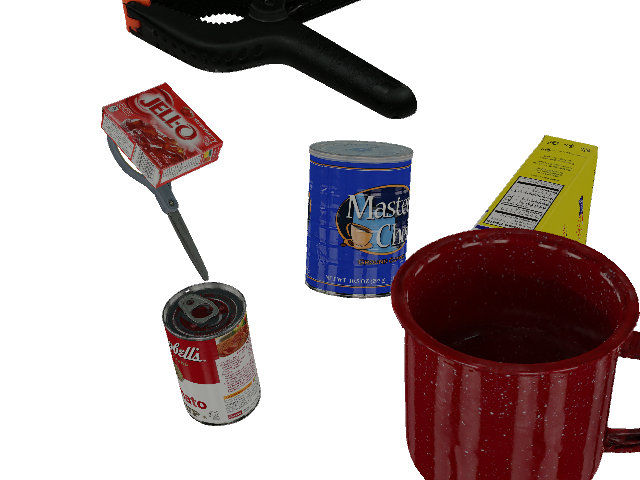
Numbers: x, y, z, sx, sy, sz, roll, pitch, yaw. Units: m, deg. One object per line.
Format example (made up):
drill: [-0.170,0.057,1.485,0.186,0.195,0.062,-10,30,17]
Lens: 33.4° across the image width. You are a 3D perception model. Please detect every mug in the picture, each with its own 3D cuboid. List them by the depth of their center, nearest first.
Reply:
mug: [0.086,0.055,0.424,0.117,0.081,0.093,7,34,15]

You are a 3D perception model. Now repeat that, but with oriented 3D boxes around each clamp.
clamp: [-0.029,-0.142,0.720,0.210,0.164,0.036,-1,-41,-2]

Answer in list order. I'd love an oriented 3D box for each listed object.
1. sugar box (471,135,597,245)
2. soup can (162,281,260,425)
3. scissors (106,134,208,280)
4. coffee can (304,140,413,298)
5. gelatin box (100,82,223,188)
sugar box: [0.132,0.011,0.690,0.048,0.093,0.176,13,36,23]
soup can: [-0.088,0.094,0.880,0.068,0.102,0.068,-4,38,3]
scissors: [-0.168,-0.058,1.224,0.016,0.201,0.096,-23,20,42]
coffee can: [0.037,-0.024,1.066,0.103,0.140,0.103,2,13,-1]
gelatin box: [-0.145,-0.098,0.971,0.073,0.089,0.030,-29,-24,-35]
